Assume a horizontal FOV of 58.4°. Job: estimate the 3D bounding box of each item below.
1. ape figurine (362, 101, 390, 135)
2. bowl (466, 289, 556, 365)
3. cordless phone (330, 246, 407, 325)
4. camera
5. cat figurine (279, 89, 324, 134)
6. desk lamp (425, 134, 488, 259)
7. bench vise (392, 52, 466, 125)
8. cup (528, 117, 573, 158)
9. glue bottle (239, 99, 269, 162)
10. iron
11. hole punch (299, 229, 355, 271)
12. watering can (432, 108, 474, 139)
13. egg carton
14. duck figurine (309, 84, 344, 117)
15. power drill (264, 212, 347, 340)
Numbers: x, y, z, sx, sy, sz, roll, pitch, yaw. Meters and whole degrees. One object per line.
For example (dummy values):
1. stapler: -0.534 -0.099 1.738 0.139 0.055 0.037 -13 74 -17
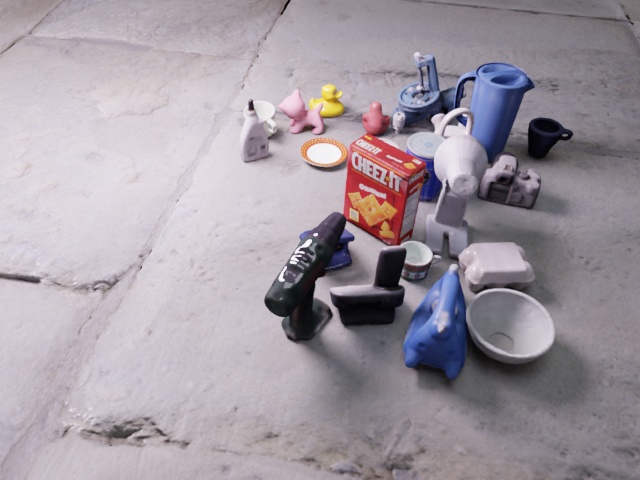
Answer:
1. ape figurine: 0.158 -0.349 1.618 0.077 0.092 0.076 17 46 14
2. bowl: 0.358 0.177 1.099 0.167 0.075 0.167 2 44 -1
3. cordless phone: 0.095 0.075 1.111 0.147 0.185 0.094 -5 45 -8
4. camera: 0.481 -0.166 1.442 0.143 0.101 0.137 13 45 11
5. cat figurine: -0.051 -0.361 1.600 0.128 0.118 0.067 -1 44 -4
6. desk lamp: 0.307 -0.102 1.285 0.118 0.214 0.203 8 44 6
7. bench vise: 0.312 -0.437 1.626 0.208 0.220 0.121 -21 49 -23
8. cup: 0.618 -0.272 1.562 0.117 0.095 0.092 11 45 9
9. glue bottle: -0.172 -0.285 1.475 0.078 0.173 0.037 -17 48 -20
10. iron: 0.238 0.129 1.095 0.118 0.141 0.258 13 45 11
11. hole punch: 0.011 0.004 1.246 0.109 0.091 0.101 -13 46 -16
12. watering can: 0.331 -0.253 1.456 0.101 0.194 0.172 -28 52 -28
13. egg carton: 0.376 0.058 1.227 0.150 0.069 0.107 -2 44 -6
14. duck figurine: 0.020 -0.415 1.683 0.104 0.086 0.077 -1 44 -4
15. power drill: -0.022 0.081 1.081 0.075 0.208 0.230 23 48 20
